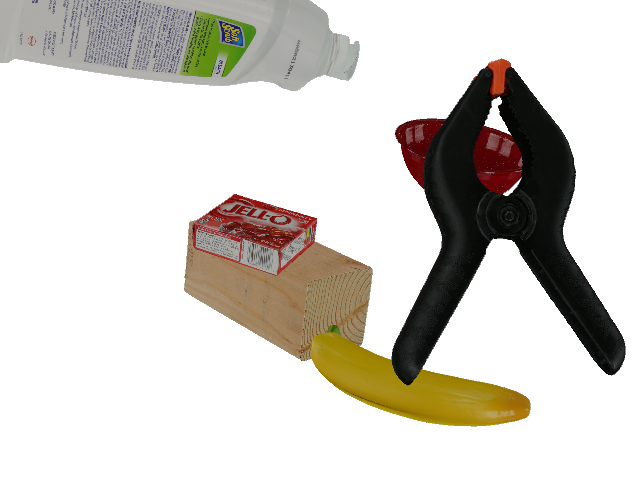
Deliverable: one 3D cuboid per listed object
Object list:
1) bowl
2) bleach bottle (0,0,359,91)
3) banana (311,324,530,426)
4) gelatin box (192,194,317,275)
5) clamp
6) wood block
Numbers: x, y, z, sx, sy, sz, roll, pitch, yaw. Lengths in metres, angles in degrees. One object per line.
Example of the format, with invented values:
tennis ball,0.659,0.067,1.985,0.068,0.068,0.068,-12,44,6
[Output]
bowl,0.159,-0.086,1.211,0.162,0.055,0.162,8,26,-4
bleach bottle,-0.099,-0.148,0.746,0.250,0.068,0.103,11,-39,-12
banana,0.058,0.102,0.801,0.198,0.037,0.069,20,37,39
gelatin box,-0.059,-0.007,0.952,0.089,0.030,0.073,18,30,21
clamp,0.085,-0.004,0.553,0.120,0.171,0.039,-11,-5,-11
wood block,-0.050,0.044,1.157,0.090,0.090,0.206,-10,25,-41
